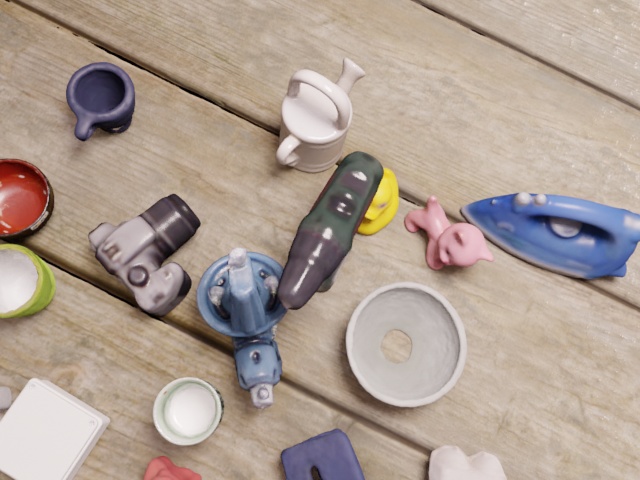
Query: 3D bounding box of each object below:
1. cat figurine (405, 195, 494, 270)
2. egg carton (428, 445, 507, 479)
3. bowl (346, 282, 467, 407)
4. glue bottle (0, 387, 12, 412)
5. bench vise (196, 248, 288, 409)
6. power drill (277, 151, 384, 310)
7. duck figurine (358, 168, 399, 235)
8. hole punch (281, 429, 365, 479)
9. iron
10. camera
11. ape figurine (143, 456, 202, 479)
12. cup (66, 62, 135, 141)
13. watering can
[{"bbox_3d":[0.187,-0.008,0.822,0.067,0.117,0.128,-29,80,-12],"label":"cat figurine"},{"bbox_3d":[0.187,0.352,0.753,0.107,0.069,0.150,11,75,-3],"label":"egg carton"},{"bbox_3d":[0.113,0.146,0.796,0.167,0.074,0.167,2,75,-6],"label":"bowl"},{"bbox_3d":[-0.436,0.193,0.674,0.078,0.173,0.037,-11,77,-8],"label":"glue bottle"},{"bbox_3d":[-0.077,0.095,0.714,0.121,0.219,0.207,-28,80,-12],"label":"bench vise"},{"bbox_3d":[0.007,0.003,0.753,0.075,0.208,0.230,27,74,2],"label":"power drill"},{"bbox_3d":[0.083,-0.065,0.842,0.077,0.086,0.105,26,74,1],"label":"duck figurine"},{"bbox_3d":[0.005,0.309,0.734,0.101,0.091,0.108,-19,78,-10],"label":"hole punch"},{"bbox_3d":[0.348,-0.029,0.832,0.258,0.141,0.119,14,74,-2],"label":"iron"},{"bbox_3d":[-0.223,0.009,0.782,0.137,0.101,0.143,-43,83,-14],"label":"camera"},{"bbox_3d":[-0.192,0.309,0.712,0.076,0.092,0.078,-26,79,-12],"label":"ape figurine"},{"bbox_3d":[-0.311,-0.182,0.826,0.091,0.095,0.118,19,74,-1],"label":"cup"},{"bbox_3d":[-0.003,-0.183,0.808,0.101,0.194,0.173,16,74,-1],"label":"watering can"}]
